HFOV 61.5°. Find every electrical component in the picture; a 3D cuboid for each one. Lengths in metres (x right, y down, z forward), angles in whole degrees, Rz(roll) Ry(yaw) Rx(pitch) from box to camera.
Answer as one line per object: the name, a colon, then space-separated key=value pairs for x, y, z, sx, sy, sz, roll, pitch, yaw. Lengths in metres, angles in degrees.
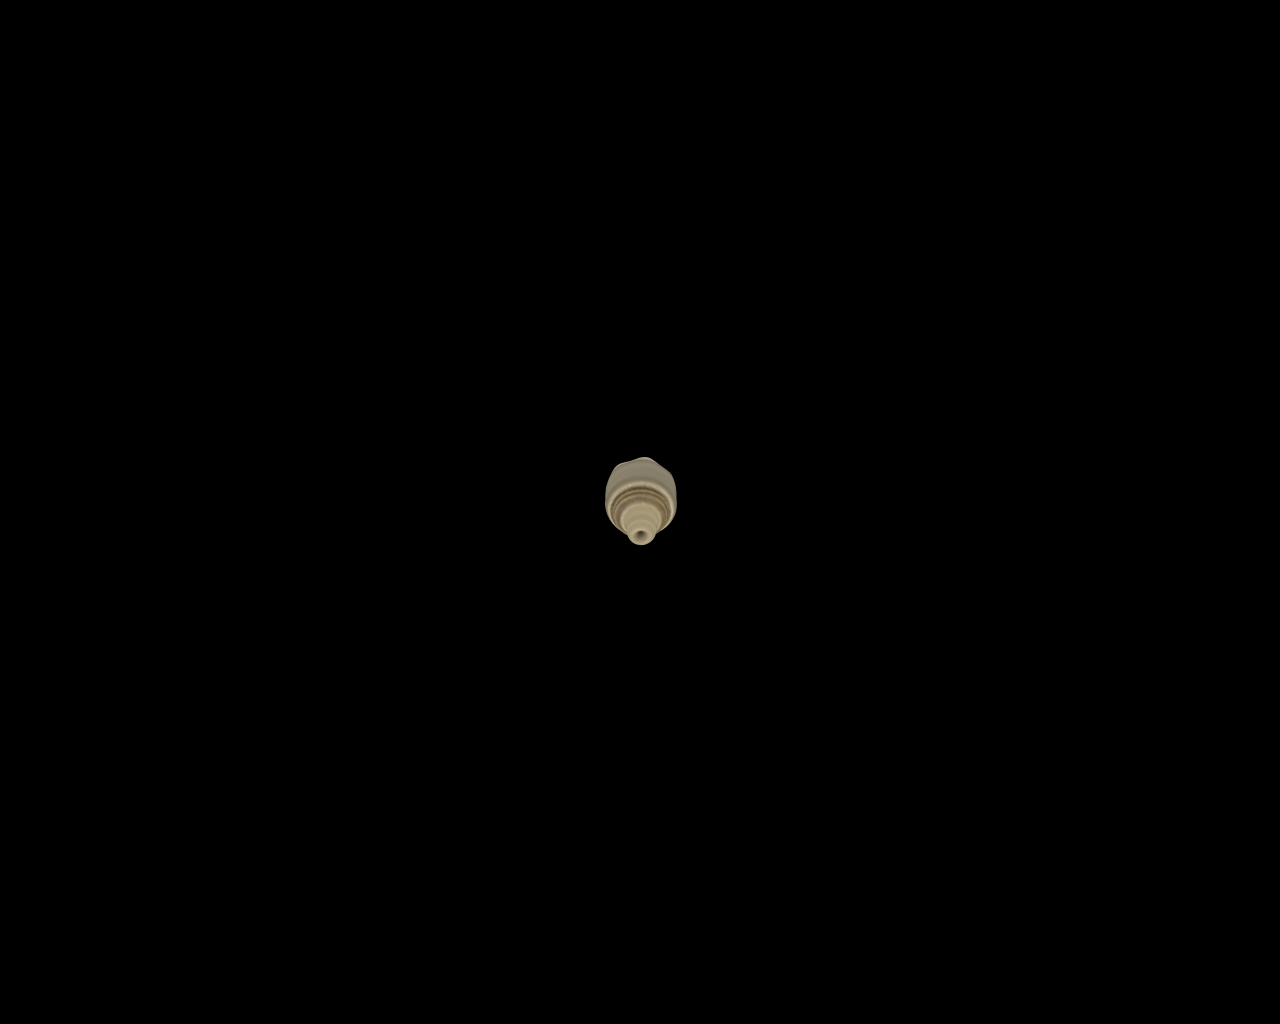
electrical component: x=0.001 y=-0.003 z=0.650 sx=0.043 sy=0.043 sz=0.062 roll=0 pitch=34 yaw=0
